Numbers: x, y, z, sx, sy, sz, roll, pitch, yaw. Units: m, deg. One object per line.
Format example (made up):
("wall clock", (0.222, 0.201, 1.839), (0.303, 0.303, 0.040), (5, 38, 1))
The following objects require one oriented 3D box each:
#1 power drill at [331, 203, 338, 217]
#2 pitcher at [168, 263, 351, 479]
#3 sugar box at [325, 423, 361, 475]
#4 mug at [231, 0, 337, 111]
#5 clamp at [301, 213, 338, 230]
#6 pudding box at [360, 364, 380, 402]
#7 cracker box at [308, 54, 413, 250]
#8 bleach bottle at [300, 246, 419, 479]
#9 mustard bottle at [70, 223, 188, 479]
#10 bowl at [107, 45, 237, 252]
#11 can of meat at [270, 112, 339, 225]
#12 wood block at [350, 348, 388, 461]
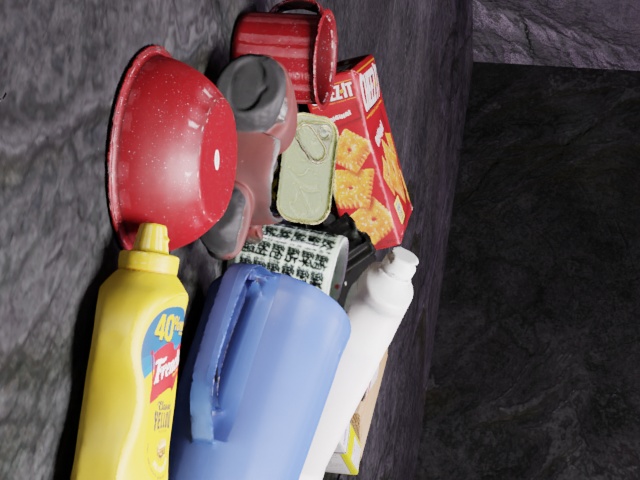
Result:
("power drill", (0.036, 0.000, 1.456), (0.187, 0.057, 0.184), (-70, 161, -51))
("pitcher", (-0.068, 0.147, 0.875), (0.145, 0.149, 0.242), (-36, -151, 48))
("sugar box", (-0.007, 0.235, 1.269), (0.176, 0.093, 0.048), (74, 23, -62))
("mug", (-0.031, -0.179, 0.993), (0.093, 0.081, 0.117), (73, 25, -61))
("clamp", (-0.008, 0.002, 1.225), (0.210, 0.036, 0.164), (64, 33, -43))
("pudding box", (0.008, 0.150, 1.257), (0.090, 0.113, 0.039), (-41, 138, -72))
("cracker box", (0.051, -0.109, 1.299), (0.164, 0.072, 0.214), (-58, 134, -71))
("bleach bottle", (0.023, 0.117, 1.016), (0.102, 0.068, 0.251), (-80, -164, -63))
("mustard bottle", (-0.125, 0.084, 0.720), (0.096, 0.058, 0.191), (32, 63, -76))
("bowl", (-0.100, -0.060, 0.783), (0.162, 0.055, 0.162), (5, 90, -78))
("can of meat", (-0.030, -0.067, 1.020), (0.084, 0.057, 0.102), (4, -93, 62))
("wood block", (0.030, 0.188, 1.433), (0.206, 0.091, 0.090), (-69, 161, -53))
